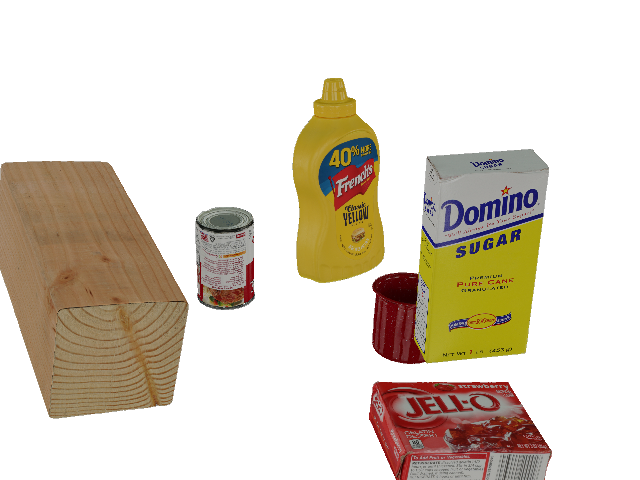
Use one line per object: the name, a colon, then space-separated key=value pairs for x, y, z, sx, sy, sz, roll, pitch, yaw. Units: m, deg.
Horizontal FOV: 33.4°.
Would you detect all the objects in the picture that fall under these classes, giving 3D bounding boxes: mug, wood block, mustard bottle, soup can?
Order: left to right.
wood block: x=-0.176 y=0.027 z=0.790 sx=0.090 sy=0.091 sz=0.206 roll=-2 pitch=31 yaw=-27
soup can: x=-0.111 y=0.020 z=1.238 sx=0.068 sy=0.102 sz=0.068 roll=1 pitch=25 yaw=-1
mustard bottle: x=0.017 y=-0.061 z=1.035 sx=0.096 sy=0.192 sz=0.058 roll=-17 pitch=23 yaw=-37
mug: x=0.117 y=0.094 z=1.271 sx=0.117 sy=0.081 sz=0.093 roll=0 pitch=22 yaw=-8

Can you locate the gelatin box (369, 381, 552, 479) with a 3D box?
gelatin box: x=0.079 y=0.112 z=0.623 sx=0.089 sy=0.030 sz=0.073 roll=2 pitch=24 yaw=-13

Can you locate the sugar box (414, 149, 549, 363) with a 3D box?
sugar box: x=0.131 y=0.015 z=0.883 sx=0.093 sy=0.176 sz=0.048 roll=-5 pitch=31 yaw=-10
